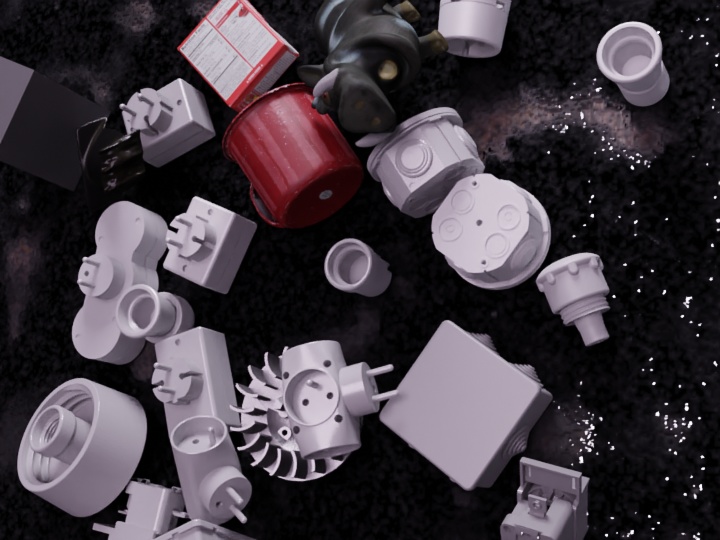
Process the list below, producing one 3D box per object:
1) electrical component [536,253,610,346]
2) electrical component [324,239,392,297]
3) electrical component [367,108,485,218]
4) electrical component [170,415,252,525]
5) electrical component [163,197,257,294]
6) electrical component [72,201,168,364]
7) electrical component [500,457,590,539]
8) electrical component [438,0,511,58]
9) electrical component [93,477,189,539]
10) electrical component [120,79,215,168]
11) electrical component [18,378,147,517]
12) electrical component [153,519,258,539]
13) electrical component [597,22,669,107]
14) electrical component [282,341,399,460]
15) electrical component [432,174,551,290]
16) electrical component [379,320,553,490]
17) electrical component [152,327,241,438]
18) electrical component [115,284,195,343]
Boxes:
[{"bbox_3d":[0.155,0.022,0.756,0.048,0.048,0.062,-25,76,19],"label":"electrical component"},{"bbox_3d":[0.000,0.000,0.834,0.040,0.046,0.040,-6,76,24],"label":"electrical component"},{"bbox_3d":[0.050,-0.081,0.811,0.080,0.080,0.051,-36,71,14],"label":"electrical component"},{"bbox_3d":[-0.108,0.163,0.820,0.043,0.077,0.079,-24,37,-27],"label":"electrical component"},{"bbox_3d":[-0.133,-0.024,0.886,0.047,0.077,0.065,23,88,28],"label":"electrical component"},{"bbox_3d":[-0.214,0.008,0.919,0.052,0.074,0.138,7,81,27],"label":"electrical component"},{"bbox_3d":[0.123,0.170,0.717,0.042,0.064,0.081,11,125,29],"label":"electrical component"},{"bbox_3d":[0.088,-0.195,0.835,0.055,0.055,0.047,6,84,27],"label":"electrical component"},{"bbox_3d":[-0.168,0.203,0.869,0.081,0.042,0.063,6,77,26],"label":"electrical component"},{"bbox_3d":[-0.177,-0.133,0.934,0.066,0.077,0.047,-26,67,18],"label":"electrical component"},{"bbox_3d":[-0.235,0.141,0.883,0.108,0.060,0.108,-25,47,29],"label":"electrical component"},{"bbox_3d":[-0.127,0.235,0.810,0.100,0.100,0.048,-29,54,17],"label":"electrical component"},{"bbox_3d":[0.197,-0.142,0.762,0.044,0.065,0.044,-6,75,24],"label":"electrical component"},{"bbox_3d":[-0.011,0.089,0.770,0.079,0.044,0.077,-17,72,13],"label":"electrical component"},{"bbox_3d":[0.096,-0.029,0.792,0.080,0.051,0.080,-6,75,24],"label":"electrical component"},{"bbox_3d":[0.078,0.098,0.772,0.100,0.048,0.099,36,95,28],"label":"electrical component"},{"bbox_3d":[-0.141,0.090,0.863,0.047,0.076,0.083,-20,70,20],"label":"electrical component"},{"bbox_3d":[-0.171,0.039,0.901,0.045,0.055,0.045,-6,75,24],"label":"electrical component"}]
